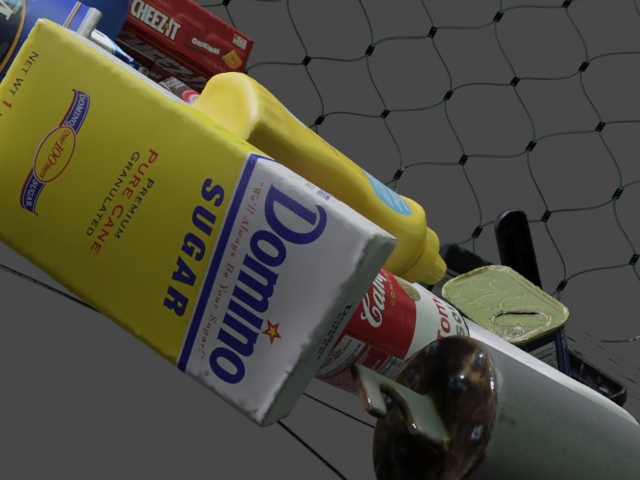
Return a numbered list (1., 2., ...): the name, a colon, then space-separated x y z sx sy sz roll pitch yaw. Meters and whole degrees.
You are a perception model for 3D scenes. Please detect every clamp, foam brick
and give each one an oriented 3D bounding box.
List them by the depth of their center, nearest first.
1. clamp: 0.177 0.089 0.836 0.210 0.036 0.165 80 -14 -60
2. foam brick: -0.206 -0.161 1.077 0.051 0.078 0.053 29 6 -11

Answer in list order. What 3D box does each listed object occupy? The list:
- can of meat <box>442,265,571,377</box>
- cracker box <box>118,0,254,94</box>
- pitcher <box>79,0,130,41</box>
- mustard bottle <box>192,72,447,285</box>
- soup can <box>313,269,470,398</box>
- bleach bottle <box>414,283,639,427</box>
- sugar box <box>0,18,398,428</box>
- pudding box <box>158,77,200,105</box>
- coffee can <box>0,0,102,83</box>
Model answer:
1. can of meat: 0.135 0.078 0.761 0.102 0.057 0.084 -138 -149 -59
2. cracker box: -0.207 -0.217 1.195 0.164 0.072 0.214 27 -18 -39
3. pitcher: -0.311 -0.258 1.025 0.243 0.149 0.145 28 -6 22
4. mustard bottle: 0.009 -0.025 0.647 0.191 0.058 0.096 34 5 -31
5. soup can: 0.024 0.048 0.566 0.102 0.068 0.069 28 7 -40
6. bleach bottle: 0.084 0.076 0.683 0.102 0.068 0.251 30 4 -30
7. sugar box: -0.066 -0.009 0.452 0.176 0.093 0.048 33 7 15
8. pudding box: -0.136 -0.110 1.027 0.090 0.039 0.113 32 30 7
9. coffee can: -0.201 -0.111 0.558 0.140 0.103 0.103 30 6 -16
